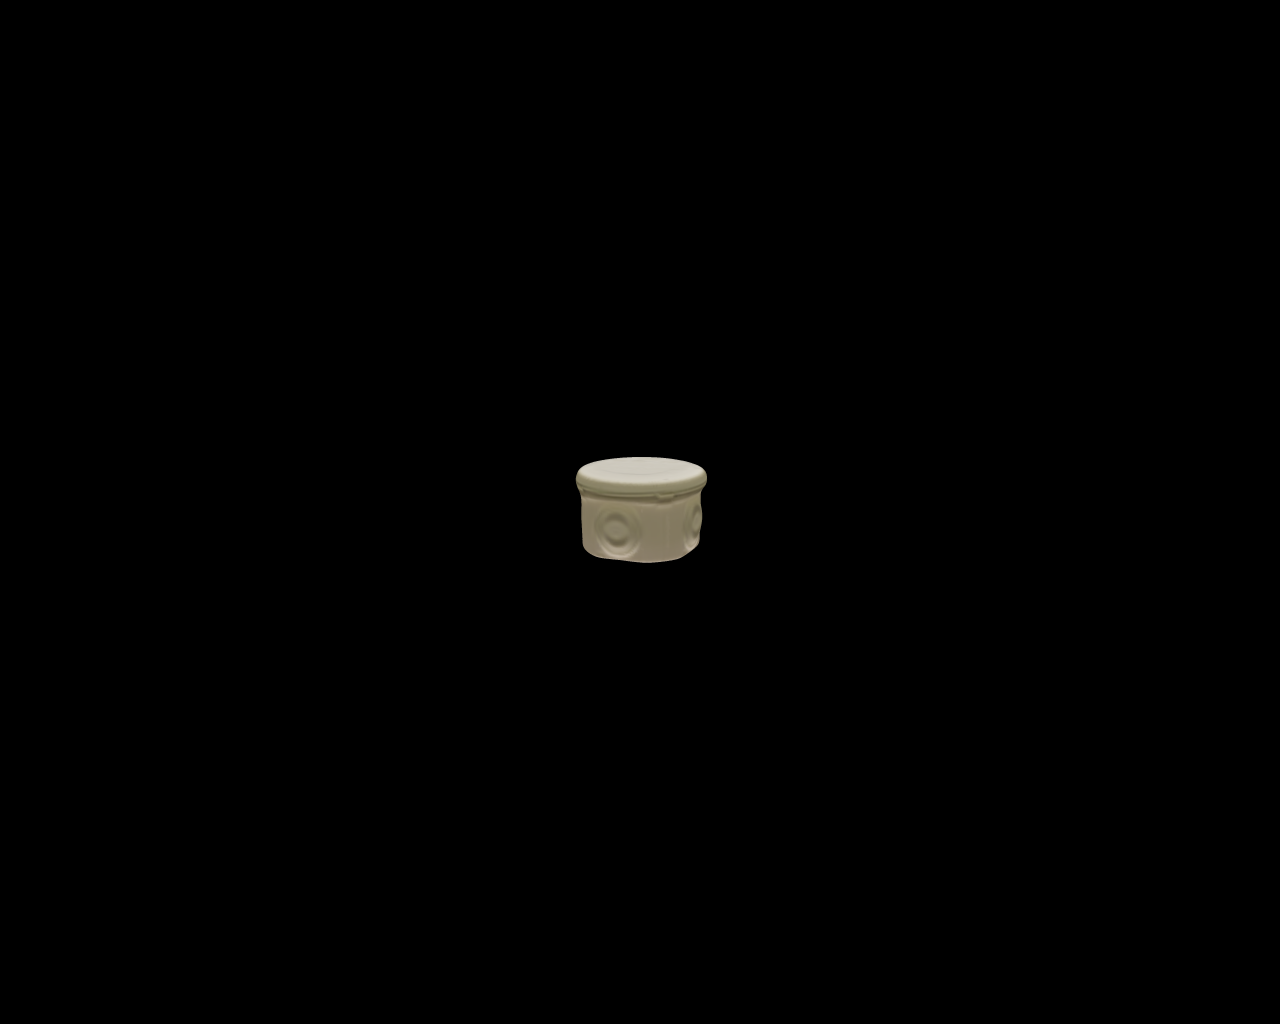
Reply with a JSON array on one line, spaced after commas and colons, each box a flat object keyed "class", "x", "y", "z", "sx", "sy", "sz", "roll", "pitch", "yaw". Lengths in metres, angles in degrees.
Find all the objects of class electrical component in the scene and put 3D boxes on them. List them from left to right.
[{"class": "electrical component", "x": 0.001, "y": -0.003, "z": 0.650, "sx": 0.080, "sy": 0.051, "sz": 0.080, "roll": 0, "pitch": 14, "yaw": 0}]
